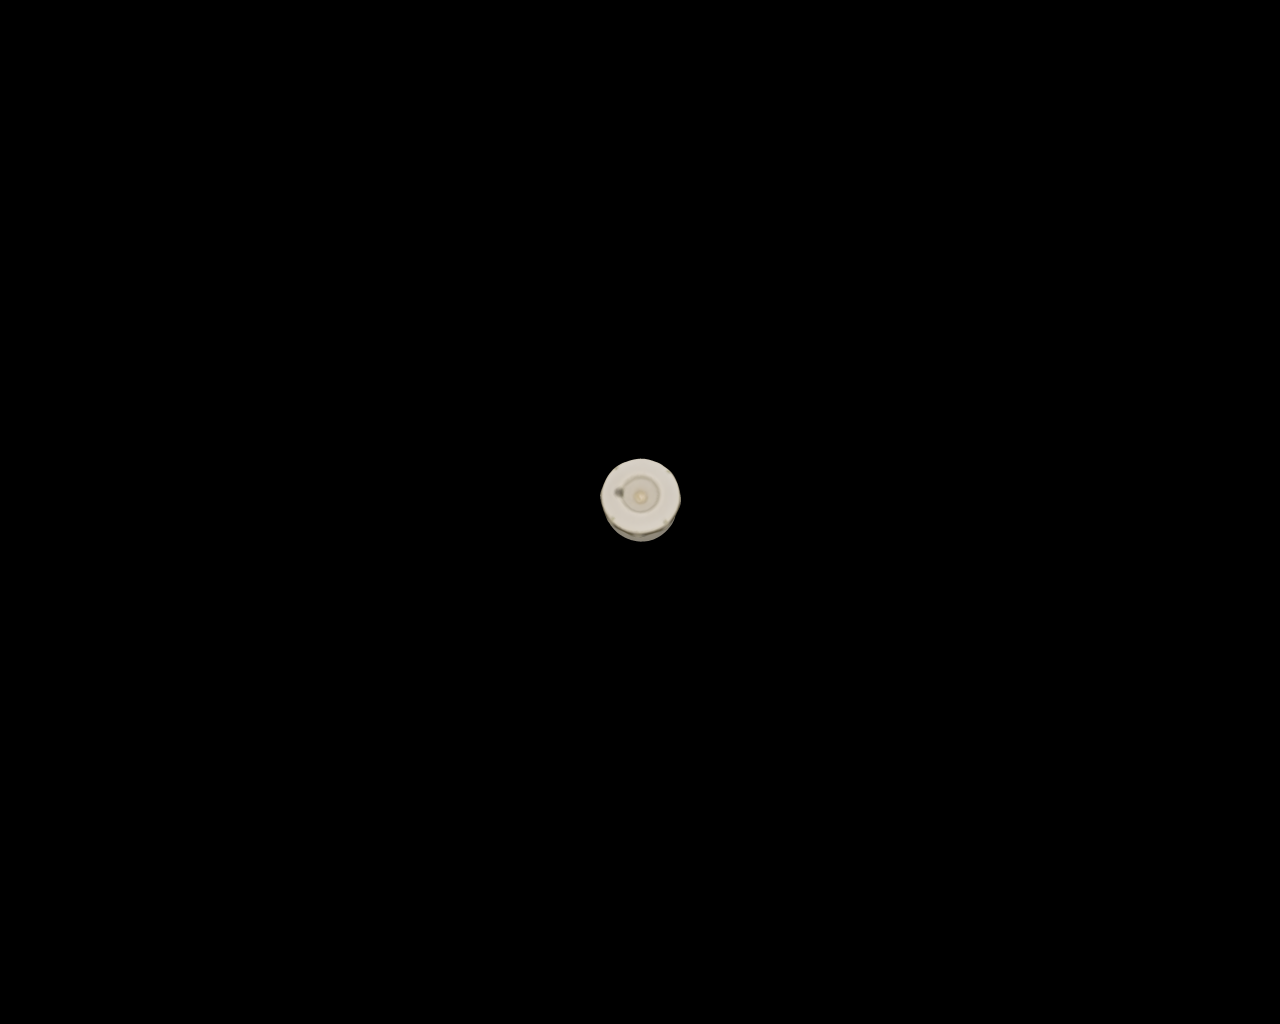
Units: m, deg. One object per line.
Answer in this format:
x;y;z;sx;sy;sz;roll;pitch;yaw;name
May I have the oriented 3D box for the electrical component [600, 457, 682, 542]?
0.001;-0.003;0.650;0.048;0.048;0.062;0;-15;0;electrical component
